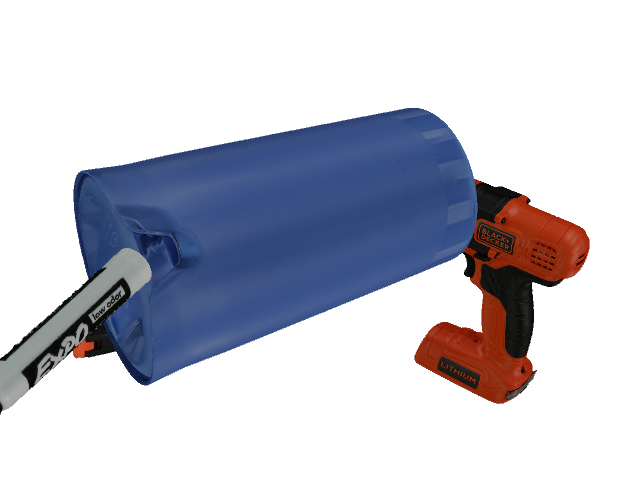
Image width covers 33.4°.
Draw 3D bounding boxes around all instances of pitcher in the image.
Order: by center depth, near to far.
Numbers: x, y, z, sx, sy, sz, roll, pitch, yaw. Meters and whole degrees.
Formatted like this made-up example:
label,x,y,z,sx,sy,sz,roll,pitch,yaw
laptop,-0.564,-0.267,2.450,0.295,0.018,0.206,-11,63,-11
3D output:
label,x,y,z,sx,sy,sz,roll,pitch,yaw
pitcher,-0.030,-0.006,0.691,0.242,0.145,0.149,-17,41,-24

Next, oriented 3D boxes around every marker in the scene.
label,x,y,z,sx,sy,sz,roll,pitch,yaw
marker,-0.116,0.045,0.447,0.020,0.020,0.121,0,35,41

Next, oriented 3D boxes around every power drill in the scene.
label,x,y,z,sx,sy,sz,roll,pitch,yaw
power drill,0.130,0.036,0.924,0.185,0.188,0.057,27,40,30

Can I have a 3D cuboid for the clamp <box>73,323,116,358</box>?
label,x,y,z,sx,sy,sz,roll,pitch,yaw
clamp,-0.174,0.045,1.024,0.165,0.036,0.209,26,36,25
